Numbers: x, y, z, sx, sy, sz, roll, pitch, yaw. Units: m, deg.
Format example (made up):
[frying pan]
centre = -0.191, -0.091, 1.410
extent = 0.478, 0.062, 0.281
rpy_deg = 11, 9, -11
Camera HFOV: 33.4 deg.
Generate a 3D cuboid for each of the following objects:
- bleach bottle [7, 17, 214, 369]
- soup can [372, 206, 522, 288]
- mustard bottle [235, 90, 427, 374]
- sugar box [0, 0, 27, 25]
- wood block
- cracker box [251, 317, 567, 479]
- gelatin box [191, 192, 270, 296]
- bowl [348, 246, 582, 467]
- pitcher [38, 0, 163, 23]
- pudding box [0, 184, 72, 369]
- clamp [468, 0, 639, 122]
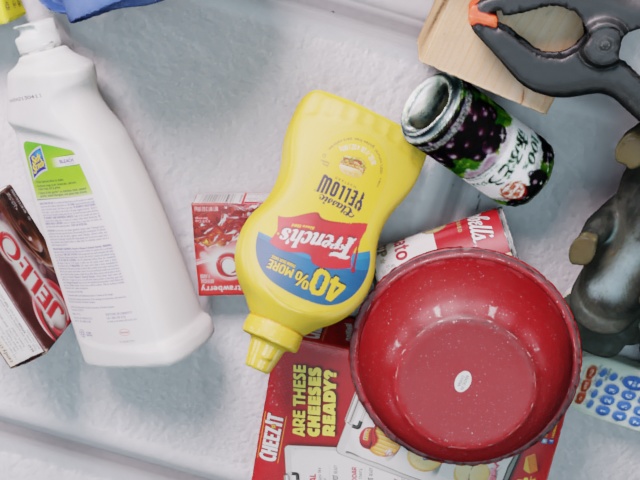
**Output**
[bleach bottle]
centre = -0.158, -0.034, 0.761
extent = 0.103, 0.068, 0.251
rpy_deg = -5, 109, 31
[soup can]
centre = 0.093, 0.024, 0.769
extent = 0.102, 0.068, 0.068
rpy_deg = -18, 107, 10
[mustard bottle]
centre = -0.005, 0.001, 0.733
extent = 0.096, 0.058, 0.191
rpy_deg = 25, 82, -10
[sugar box]
centre = -0.268, -0.229, 0.719
extent = 0.093, 0.048, 0.176
rpy_deg = -8, 109, 7
[wood block]
centre = 0.145, -0.198, 0.678
extent = 0.091, 0.090, 0.206
rpy_deg = 22, 109, -4
[cracker box]
centre = 0.063, 0.153, 0.809
extent = 0.214, 0.072, 0.164
rpy_deg = 12, 108, 5
[gelatin box]
centre = -0.048, 0.003, 0.791
extent = 0.089, 0.030, 0.073
rpy_deg = -1, 109, 5
[bowl]
centre = 0.097, 0.088, 0.719
extent = 0.162, 0.055, 0.162
rpy_deg = 2, 103, 7
[pitcher]
centre = -0.147, -0.264, 0.663
extent = 0.149, 0.145, 0.243
rpy_deg = -24, 103, -7
[pudding box]
centre = -0.226, 0.025, 0.780
extent = 0.039, 0.090, 0.113
rpy_deg = -28, 104, 13
[clamp]
centre = 0.172, -0.109, 0.637
extent = 0.171, 0.039, 0.120
rpy_deg = 5, 105, 10
